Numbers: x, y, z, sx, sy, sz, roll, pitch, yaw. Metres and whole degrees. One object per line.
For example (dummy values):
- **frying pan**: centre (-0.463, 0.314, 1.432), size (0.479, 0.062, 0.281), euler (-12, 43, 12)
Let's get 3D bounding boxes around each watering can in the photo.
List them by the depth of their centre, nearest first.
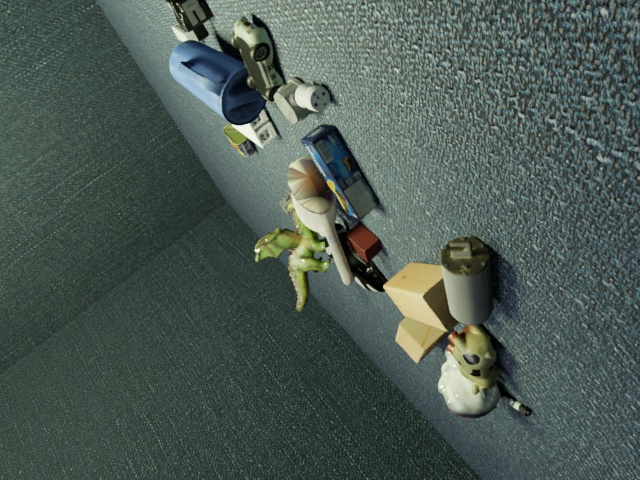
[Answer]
- **watering can**: centre (0.004, -0.064, 1.273), size (0.221, 0.104, 0.352), euler (81, 163, -69)

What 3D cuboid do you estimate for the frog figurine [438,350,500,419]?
- **frog figurine**: centre (0.350, 0.334, 1.226), size (0.123, 0.137, 0.160), euler (-4, -96, -62)

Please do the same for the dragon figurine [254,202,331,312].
- **dragon figurine**: centre (-0.089, 0.044, 1.601), size (0.242, 0.405, 0.124), euler (15, -160, -21)
